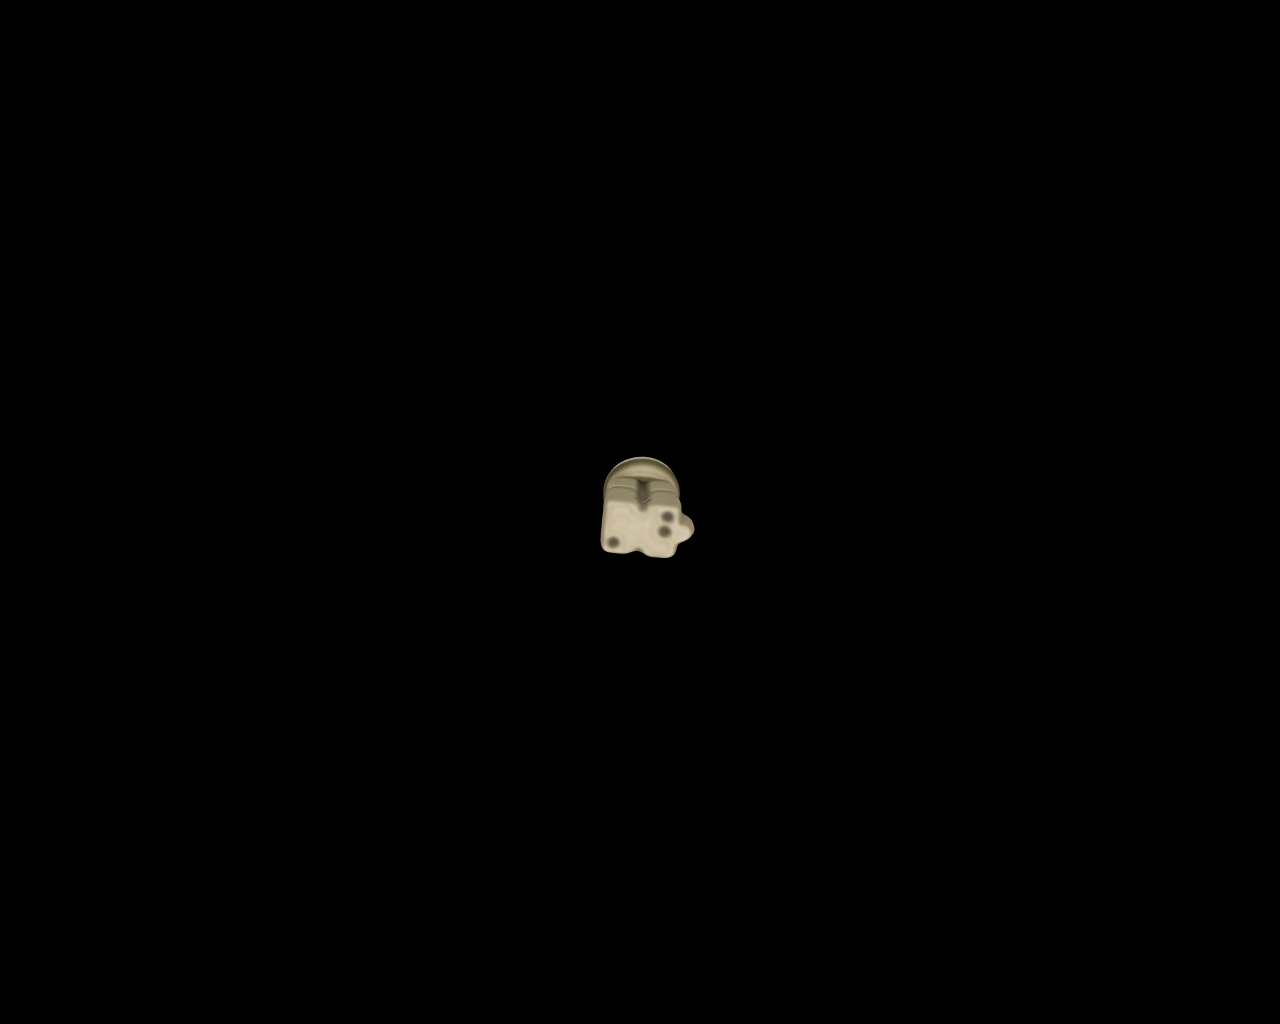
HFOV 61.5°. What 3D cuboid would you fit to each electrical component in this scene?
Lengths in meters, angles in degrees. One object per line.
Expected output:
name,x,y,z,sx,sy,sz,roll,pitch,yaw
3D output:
electrical component,0.001,-0.003,0.650,0.066,0.048,0.055,6,27,-3
